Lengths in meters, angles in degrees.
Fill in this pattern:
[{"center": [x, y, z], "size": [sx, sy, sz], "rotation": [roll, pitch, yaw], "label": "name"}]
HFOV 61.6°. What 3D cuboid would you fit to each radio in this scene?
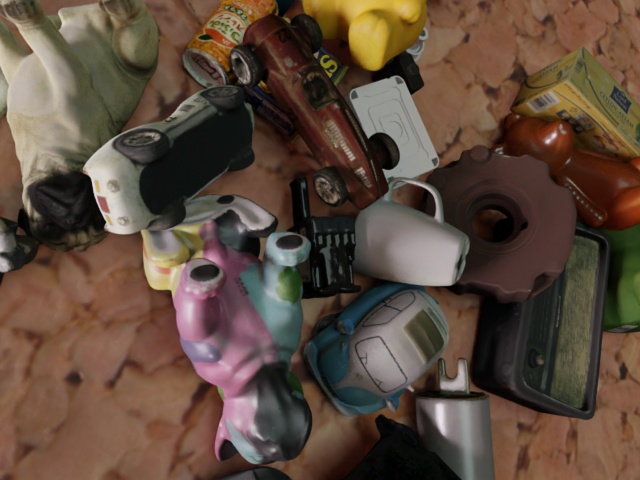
[{"center": [0.267, 0.084, 0.645], "size": [0.131, 0.073, 0.229], "rotation": [21, 71, -21], "label": "radio"}]

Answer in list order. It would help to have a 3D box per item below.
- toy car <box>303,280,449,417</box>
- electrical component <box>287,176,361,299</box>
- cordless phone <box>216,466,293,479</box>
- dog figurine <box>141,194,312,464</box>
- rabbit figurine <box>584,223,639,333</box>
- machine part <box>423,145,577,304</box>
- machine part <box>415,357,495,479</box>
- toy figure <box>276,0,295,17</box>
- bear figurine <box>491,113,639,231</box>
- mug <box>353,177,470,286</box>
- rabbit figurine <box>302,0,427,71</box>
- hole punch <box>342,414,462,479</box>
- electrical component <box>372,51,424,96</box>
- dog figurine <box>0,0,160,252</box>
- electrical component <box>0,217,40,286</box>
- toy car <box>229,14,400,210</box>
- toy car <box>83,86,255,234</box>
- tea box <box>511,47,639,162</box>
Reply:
[{"center": [0.075, 0.102, 0.536], "size": [0.162, 0.103, 0.109], "rotation": [-33, 96, -25], "label": "toy car"}, {"center": [-0.001, -0.002, 0.536], "size": [0.048, 0.075, 0.119], "rotation": [-2, 79, -25], "label": "electrical component"}, {"center": [-0.020, 0.281, 0.475], "size": [0.184, 0.089, 0.147], "rotation": [34, 22, -45], "label": "cordless phone"}, {"center": [-0.075, 0.088, 0.474], "size": [0.108, 0.192, 0.219], "rotation": [-20, 124, -30], "label": "dog figurine"}, {"center": [0.417, 0.027, 0.707], "size": [0.159, 0.121, 0.170], "rotation": [6, 63, -27], "label": "rabbit figurine"}, {"center": [0.192, -0.018, 0.595], "size": [0.179, 0.056, 0.179], "rotation": [-2, 72, 8], "label": "machine part"}, {"center": [0.141, 0.245, 0.555], "size": [0.079, 0.079, 0.243], "rotation": [3, 81, -25], "label": "machine part"}, {"center": [-0.088, -0.297, 0.555], "size": [0.154, 0.058, 0.064], "rotation": [35, 90, -19], "label": "toy figure"}, {"center": [0.319, -0.101, 0.656], "size": [0.196, 0.132, 0.120], "rotation": [37, 59, 3], "label": "bear figurine"}, {"center": [0.096, -0.004, 0.543], "size": [0.081, 0.107, 0.109], "rotation": [-4, 111, -66], "label": "mug"}, {"center": [0.072, -0.275, 0.519], "size": [0.162, 0.173, 0.122], "rotation": [-25, 51, -16], "label": "rabbit figurine"}, {"center": [0.073, 0.255, 0.498], "size": [0.116, 0.092, 0.142], "rotation": [-32, 57, -33], "label": "hole punch"}, {"center": [0.091, -0.182, 0.615], "size": [0.021, 0.063, 0.094], "rotation": [-24, 93, -27], "label": "electrical component"}, {"center": [-0.191, -0.101, 0.464], "size": [0.172, 0.121, 0.190], "rotation": [-26, 115, -37], "label": "dog figurine"}, {"center": [-0.271, 0.002, 0.403], "size": [0.102, 0.045, 0.078], "rotation": [27, 96, -6], "label": "electrical component"}, {"center": [0.000, -0.122, 0.504], "size": [0.089, 0.053, 0.202], "rotation": [-34, 91, -27], "label": "toy car"}, {"center": [-0.116, -0.076, 0.467], "size": [0.202, 0.056, 0.073], "rotation": [-53, 143, -50], "label": "toy car"}, {"center": [0.357, -0.161, 0.720], "size": [0.169, 0.098, 0.068], "rotation": [37, 68, -16], "label": "tea box"}]
